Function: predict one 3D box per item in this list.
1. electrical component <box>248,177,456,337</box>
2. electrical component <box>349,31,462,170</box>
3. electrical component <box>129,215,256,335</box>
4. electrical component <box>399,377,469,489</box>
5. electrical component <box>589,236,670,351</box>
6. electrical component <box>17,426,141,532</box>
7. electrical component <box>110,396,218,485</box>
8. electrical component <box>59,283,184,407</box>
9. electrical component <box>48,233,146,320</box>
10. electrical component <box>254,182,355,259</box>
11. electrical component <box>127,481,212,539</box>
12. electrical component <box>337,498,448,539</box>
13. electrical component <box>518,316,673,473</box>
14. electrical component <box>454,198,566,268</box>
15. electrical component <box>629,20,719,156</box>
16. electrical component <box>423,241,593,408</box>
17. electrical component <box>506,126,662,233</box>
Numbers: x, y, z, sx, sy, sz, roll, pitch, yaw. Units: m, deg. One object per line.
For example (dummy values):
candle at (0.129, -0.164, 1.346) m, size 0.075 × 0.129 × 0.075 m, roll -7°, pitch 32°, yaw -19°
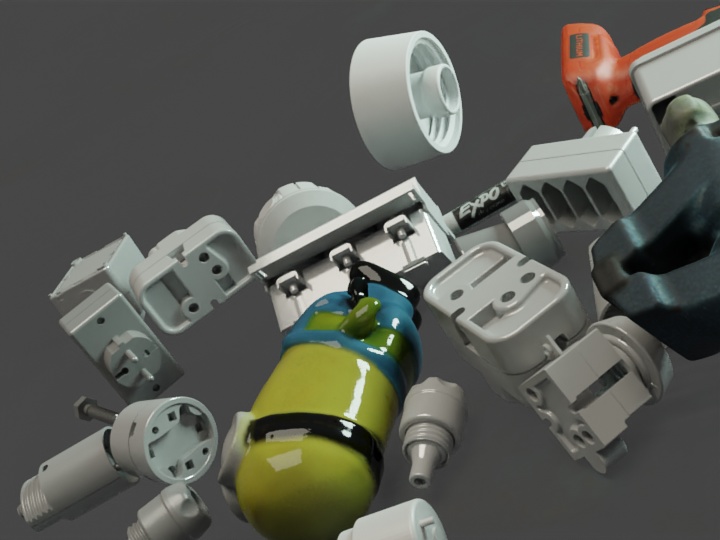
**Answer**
electrical component at (0.000, 0.000, 0.711) m, size 0.121 × 0.079 × 0.063 m, roll -27°, pitch 57°, yaw 13°
electrical component at (0.045, -0.138, 0.860) m, size 0.060 × 0.108 × 0.108 m, roll -9°, pitch 35°, yaw 29°
electrical component at (-0.138, 0.002, 0.881) m, size 0.095 × 0.053 × 0.059 m, roll -37°, pitch 27°, yaw -7°
electrical component at (0.037, 0.087, 0.565) m, size 0.035 × 0.035 × 0.061 m, roll -18°, pitch 33°, yaw 28°
electrical component at (0.146, 0.005, 0.573) m, size 0.043 × 0.043 × 0.081 m, roll -23°, pitch 28°, yaw 21°
electrical component at (-0.192, 0.142, 0.716) m, size 0.081 × 0.043 × 0.043 m, roll -30°, pitch 27°, yaw 7°
electrical component at (-0.127, 0.109, 0.690) m, size 0.047 × 0.055 × 0.055 m, roll -7°, pitch 36°, yaw 48°
electrical component at (-0.168, 0.062, 0.780) m, size 0.047 × 0.083 × 0.076 m, roll -40°, pitch 27°, yaw -14°
electrical component at (-0.221, 0.016, 0.949) m, size 0.062 × 0.061 × 0.096 m, roll -27°, pitch 19°, yaw 12°
electrical component at (-0.038, -0.023, 0.785) m, size 0.080 × 0.080 × 0.051 m, roll -34°, pitch 21°, yaw -2°
electrical component at (-0.119, 0.153, 0.627) m, size 0.061 × 0.035 × 0.035 m, roll -38°, pitch 27°, yaw -3°
electrical component at (0.007, 0.137, 0.509) m, size 0.078 × 0.040 × 0.040 m, roll -23°, pitch 28°, yaw 19°
electrical component at (0.115, 0.054, 0.514) m, size 0.055 × 0.066 × 0.048 m, roll -34°, pitch -9°, yaw -21°
electrical component at (0.092, -0.013, 0.661) m, size 0.055 × 0.045 × 0.045 m, roll -30°, pitch 27°, yaw 6°
electrical component at (0.215, -0.080, 0.566) m, size 0.109 × 0.108 × 0.056 m, roll -24°, pitch 31°, yaw 18°
electrical component at (0.084, 0.031, 0.580) m, size 0.054 × 0.059 × 0.095 m, roll -37°, pitch 27°, yaw -9°
electrical component at (0.151, -0.066, 0.684) m, size 0.083 × 0.047 × 0.075 m, roll -2°, pitch 41°, yaw 51°
